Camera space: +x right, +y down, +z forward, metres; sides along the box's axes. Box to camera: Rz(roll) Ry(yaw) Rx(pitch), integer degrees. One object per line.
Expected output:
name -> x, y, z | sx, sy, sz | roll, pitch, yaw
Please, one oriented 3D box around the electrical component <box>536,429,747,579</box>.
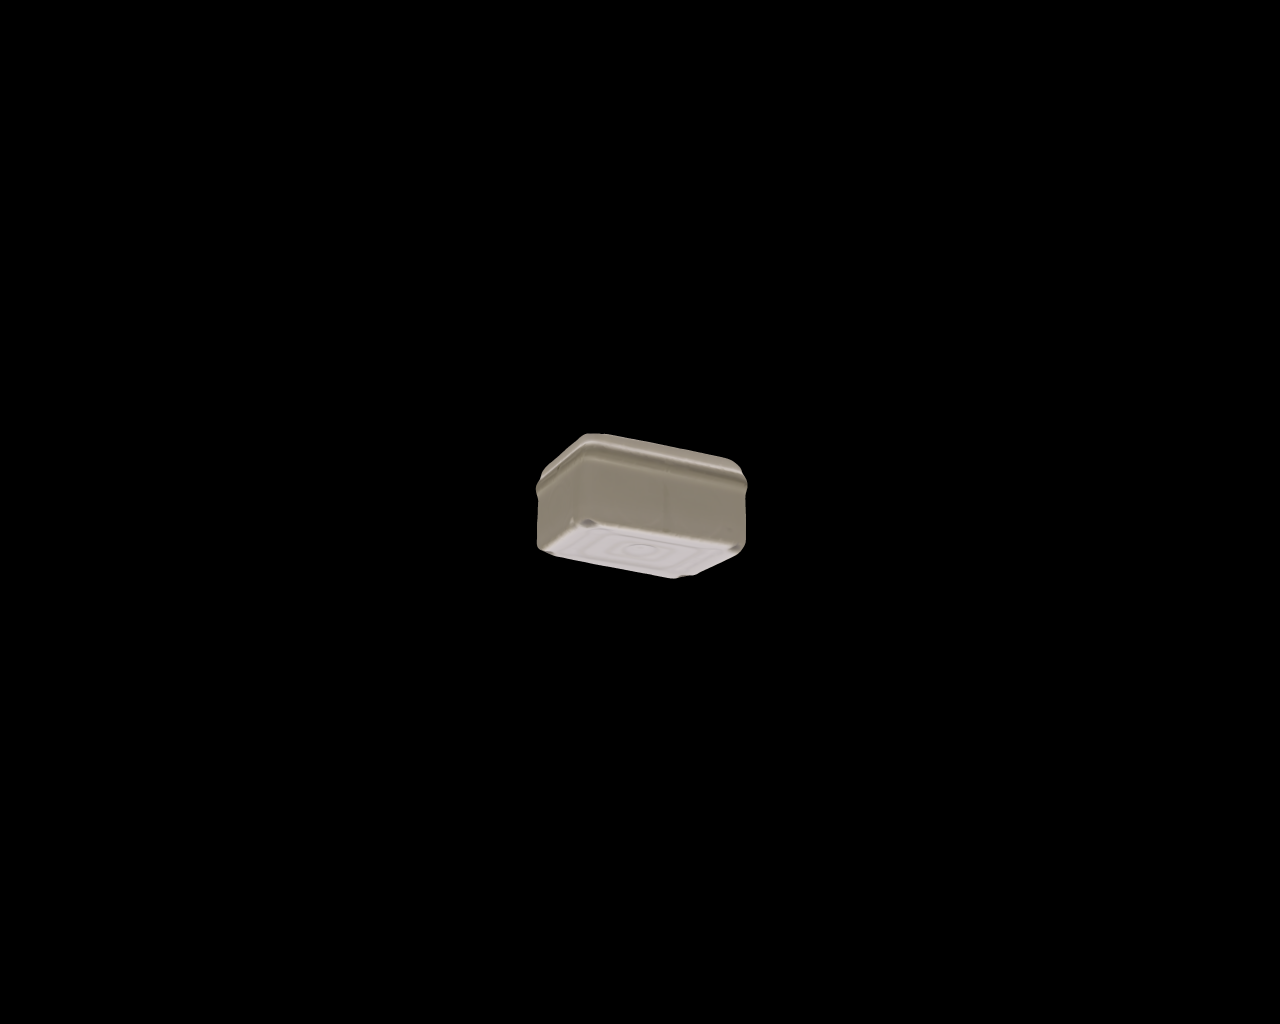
electrical component -> 0.001, -0.003, 0.650 | 0.113, 0.057, 0.078 | 11, -23, -27
